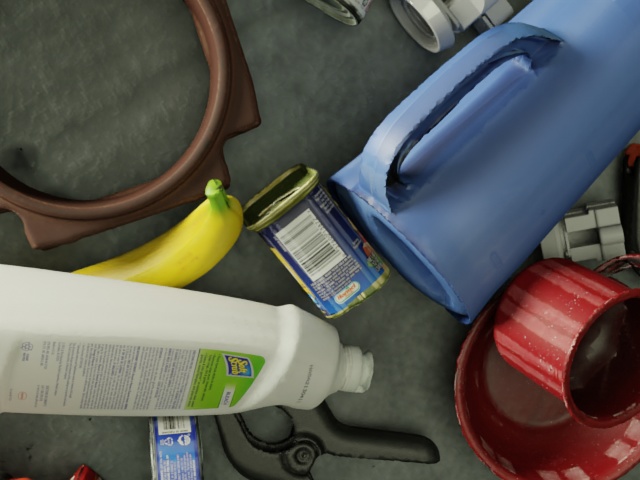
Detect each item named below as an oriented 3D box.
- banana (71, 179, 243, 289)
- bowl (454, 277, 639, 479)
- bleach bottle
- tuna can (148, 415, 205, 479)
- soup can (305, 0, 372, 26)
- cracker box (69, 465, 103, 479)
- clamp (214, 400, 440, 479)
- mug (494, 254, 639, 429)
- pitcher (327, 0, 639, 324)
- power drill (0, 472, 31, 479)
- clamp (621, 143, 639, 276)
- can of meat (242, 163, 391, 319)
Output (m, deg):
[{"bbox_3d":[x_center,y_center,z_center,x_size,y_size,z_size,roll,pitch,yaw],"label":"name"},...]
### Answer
[{"bbox_3d":[-0.117,0.013,0.699,0.198,0.037,0.069,-29,137,28],"label":"banana"},{"bbox_3d":[0.168,0.098,0.767,0.162,0.055,0.162,-1,95,-8],"label":"bowl"},{"bbox_3d":[-0.091,0.078,0.693,0.250,0.068,0.103,8,132,-13],"label":"bleach bottle"},{"bbox_3d":[-0.097,0.157,0.718,0.033,0.086,0.086,-4,96,-10],"label":"tuna can"},{"bbox_3d":[0.026,-0.204,0.712,0.068,0.068,0.102,33,90,-10],"label":"soup can"},{"bbox_3d":[-0.140,0.287,0.731,0.213,0.072,0.164,44,87,-9],"label":"cracker box"},{"bbox_3d":[-0.002,0.144,0.755,0.120,0.039,0.171,-44,99,-7],"label":"clamp"},{"bbox_3d":[0.174,0.052,0.683,0.117,0.082,0.093,-46,124,-7],"label":"mug"},{"bbox_3d":[0.128,-0.076,0.703,0.243,0.149,0.145,-45,100,-6],"label":"pitcher"},{"bbox_3d":[-0.281,0.165,0.676,0.184,0.057,0.188,-37,78,-4],"label":"power drill"},{"bbox_3d":[0.292,0.014,0.787,0.164,0.036,0.210,-28,102,-7],"label":"clamp"},{"bbox_3d":[-0.005,0.001,0.710,0.057,0.102,0.084,-39,102,-2],"label":"can of meat"}]
